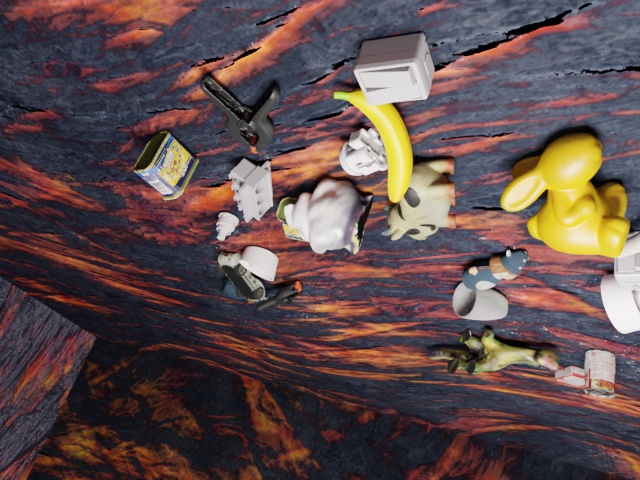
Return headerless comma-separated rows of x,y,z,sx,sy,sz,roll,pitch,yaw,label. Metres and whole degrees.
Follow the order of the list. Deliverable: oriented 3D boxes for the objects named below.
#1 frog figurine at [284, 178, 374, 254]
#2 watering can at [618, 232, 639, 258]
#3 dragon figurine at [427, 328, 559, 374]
0.003,-0.047,0.940,0.160,0.124,0.135,15,109,16,frog figurine
0.508,-0.046,0.645,0.222,0.106,0.345,36,148,-31,watering can
0.489,0.328,1.419,0.242,0.124,0.405,14,164,-13,dragon figurine
